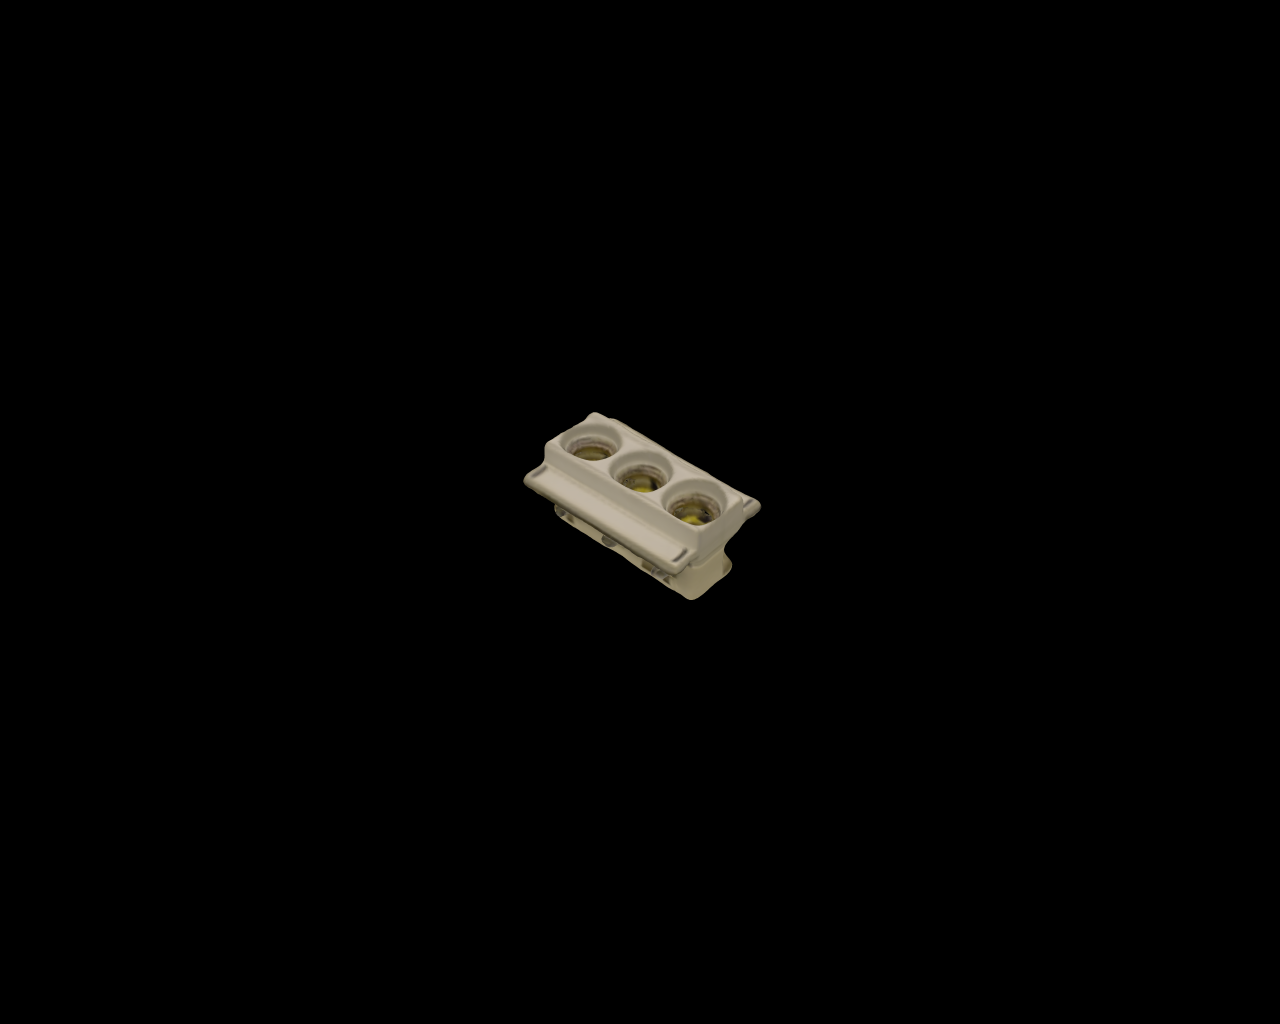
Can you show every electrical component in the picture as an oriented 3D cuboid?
[{"bbox_3d":[0.001,-0.003,0.650,0.121,0.063,0.079,31,51,30],"label":"electrical component"}]
